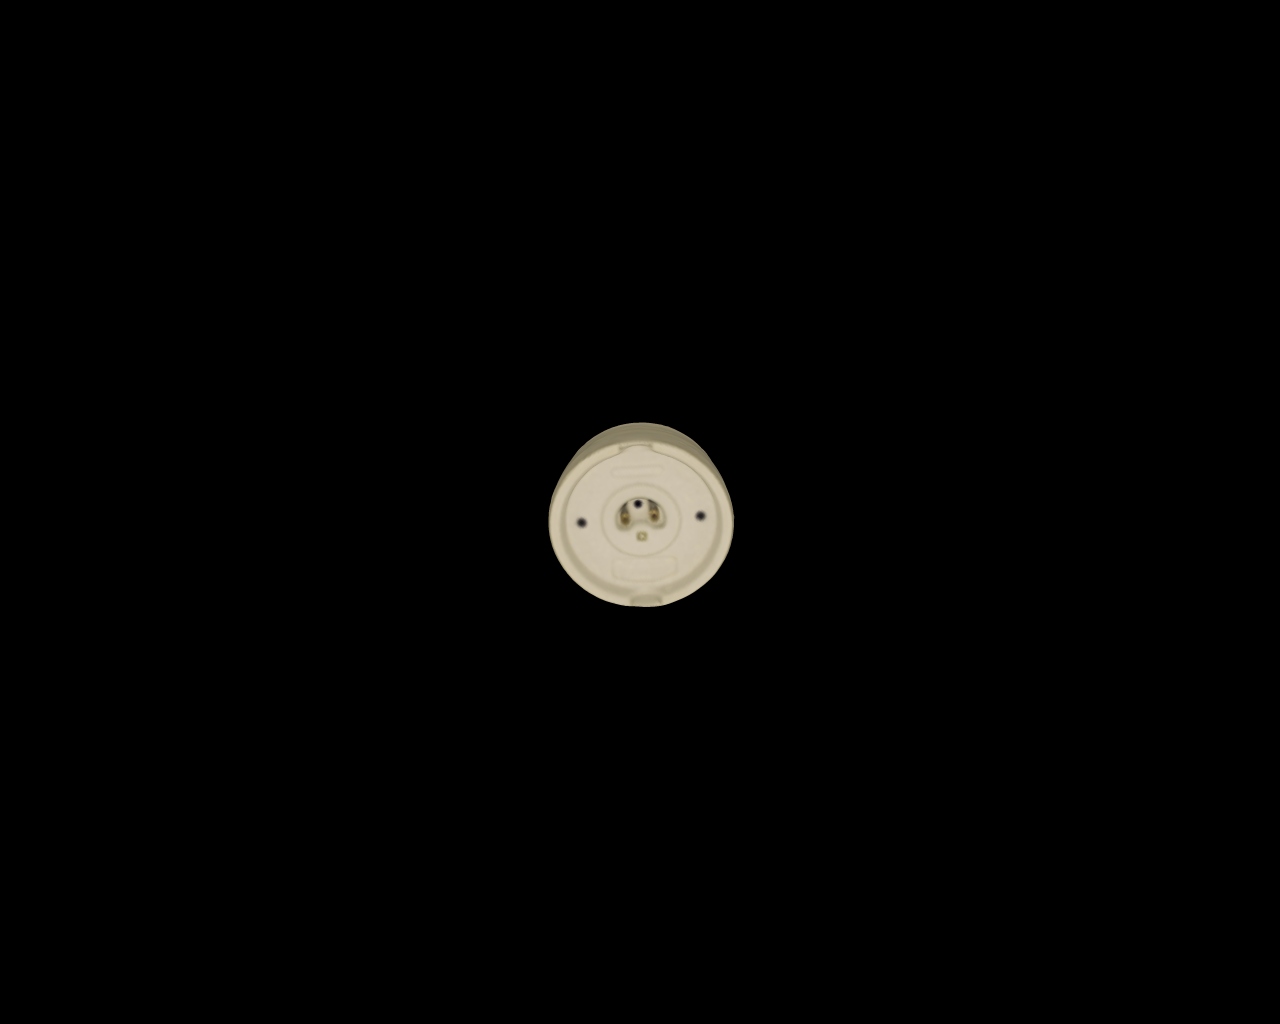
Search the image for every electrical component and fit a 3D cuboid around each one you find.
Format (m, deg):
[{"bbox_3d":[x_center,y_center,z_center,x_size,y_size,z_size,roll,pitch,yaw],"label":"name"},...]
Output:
[{"bbox_3d":[0.001,-0.003,0.650,0.108,0.108,0.060,0,23,0],"label":"electrical component"}]
